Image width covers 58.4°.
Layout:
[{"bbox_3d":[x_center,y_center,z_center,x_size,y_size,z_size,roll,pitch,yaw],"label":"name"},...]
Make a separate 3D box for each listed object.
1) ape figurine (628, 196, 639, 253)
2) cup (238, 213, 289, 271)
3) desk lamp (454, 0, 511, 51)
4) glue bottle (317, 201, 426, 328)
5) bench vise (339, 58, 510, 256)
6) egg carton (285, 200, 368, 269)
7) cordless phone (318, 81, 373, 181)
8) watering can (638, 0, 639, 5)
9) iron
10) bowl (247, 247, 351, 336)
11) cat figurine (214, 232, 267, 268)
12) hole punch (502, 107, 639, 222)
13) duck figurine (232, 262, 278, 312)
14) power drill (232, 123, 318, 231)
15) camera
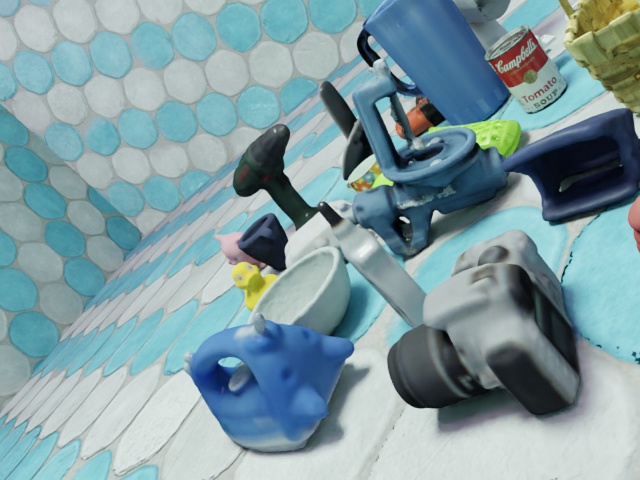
[{"bbox_3d":[0.238,0.001,0.378,0.076,0.092,0.078,-29,23,38],"label":"ape figurine"},{"bbox_3d":[-0.086,0.011,1.063,0.092,0.095,0.117,-49,18,-15],"label":"cup"},{"bbox_3d":[0.262,-0.389,1.011,0.118,0.214,0.202,-51,19,-22],"label":"desk lamp"},{"bbox_3d":[0.057,0.024,0.589,0.037,0.173,0.078,-45,18,-3],"label":"glue bottle"},{"bbox_3d":[0.093,-0.093,0.699,0.207,0.220,0.121,-41,18,8],"label":"bench vise"},{"bbox_3d":[0.008,0.003,0.914,0.150,0.069,0.107,-41,18,9],"label":"egg carton"},{"bbox_3d":[0.046,-0.224,1.159,0.094,0.185,0.147,-32,21,32],"label":"cordless phone"},{"bbox_3d":[0.298,-0.142,0.403,0.100,0.194,0.173,-20,30,52],"label":"watering can"},{"bbox_3d":[-0.088,0.156,0.657,0.257,0.142,0.119,-27,25,43],"label":"iron"},{"bbox_3d":[-0.016,0.092,0.758,0.167,0.075,0.167,-39,18,16],"label":"bowl"},{"bbox_3d":[-0.167,0.022,1.177,0.067,0.118,0.127,-47,18,-9],"label":"cat figurine"},{"bbox_3d":[0.246,-0.086,0.560,0.108,0.091,0.101,-23,27,48],"label":"hole punch"},{"bbox_3d":[-0.118,0.074,1.003,0.077,0.086,0.104,-49,18,-15],"label":"duck figurine"},{"bbox_3d":[-0.067,-0.107,1.102,0.229,0.209,0.076,-21,29,51],"label":"power drill"},{"bbox_3d":[0.120,0.070,0.466,0.136,0.101,0.143,-32,21,32],"label":"camera"}]
